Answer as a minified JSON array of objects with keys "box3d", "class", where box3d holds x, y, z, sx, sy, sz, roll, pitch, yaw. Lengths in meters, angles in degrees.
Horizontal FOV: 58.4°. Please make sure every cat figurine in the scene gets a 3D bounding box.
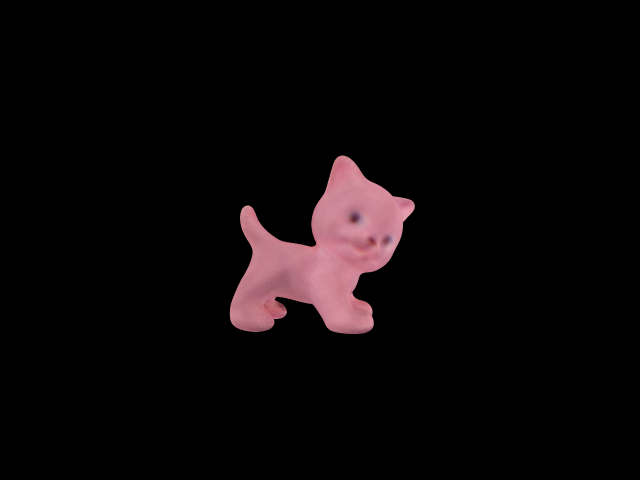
[{"box3d":[0.004,0.001,0.400,0.127,0.118,0.067,0,2,4],"class":"cat figurine"}]
